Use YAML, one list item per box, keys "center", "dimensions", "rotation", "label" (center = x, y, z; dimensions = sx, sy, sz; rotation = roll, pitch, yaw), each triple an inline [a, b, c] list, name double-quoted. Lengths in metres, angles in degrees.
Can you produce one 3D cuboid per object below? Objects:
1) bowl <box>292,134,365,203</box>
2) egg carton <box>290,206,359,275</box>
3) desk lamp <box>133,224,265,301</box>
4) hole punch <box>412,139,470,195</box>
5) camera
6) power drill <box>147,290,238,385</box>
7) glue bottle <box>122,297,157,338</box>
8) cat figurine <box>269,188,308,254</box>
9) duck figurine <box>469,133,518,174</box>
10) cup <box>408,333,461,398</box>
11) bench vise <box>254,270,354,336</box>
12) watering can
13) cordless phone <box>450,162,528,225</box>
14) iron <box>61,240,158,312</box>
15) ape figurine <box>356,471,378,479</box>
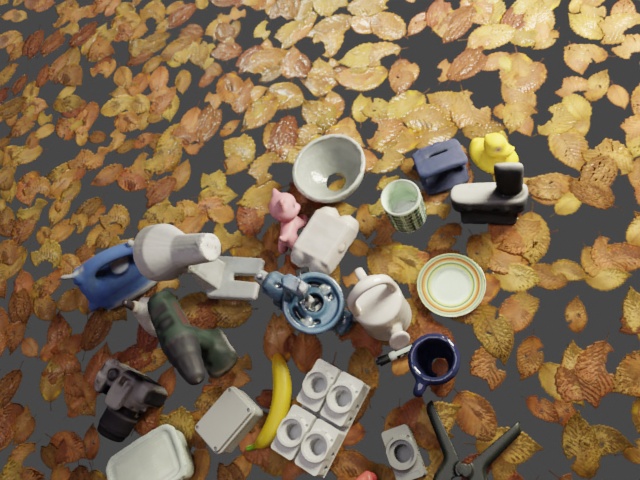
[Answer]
- center: [0.027, -0.147, 1.272]
  dimensions: [0.167, 0.075, 0.167]
  rotation: [-7, 65, 15]
  label: "bowl"
- center: [0.011, 0.004, 1.214]
  dimensions: [0.107, 0.069, 0.150]
  rotation: [26, 78, 26]
  label: "egg carton"
- center: [-0.252, 0.043, 1.201]
  dimensions: [0.202, 0.214, 0.118]
  rotation: [1, 68, 19]
  label: "desk lamp"
- center: [0.248, -0.163, 1.198]
  dimensions: [0.108, 0.091, 0.101]
  rotation: [-20, 63, 9]
  label: "hole punch"
- center: [-0.418, 0.336, 1.191]
  dimensions: [0.142, 0.101, 0.137]
  rotation: [22, 76, 25]
  label: "camera"
- center: [-0.248, 0.206, 1.131]
  dimensions: [0.075, 0.209, 0.229]
  rotation: [-41, 61, -2]
  label: "power drill"
- center: [-0.363, 0.155, 1.212]
  dimensions: [0.037, 0.173, 0.078]
  rotation: [3, 68, 19]
  label: "glue bottle"
- center: [-0.075, -0.045, 1.237]
  dimensions: [0.067, 0.118, 0.128]
  rotation: [-5, 66, 16]
  label: "cat figurine"
- center: [0.355, -0.189, 1.177]
  dimensions: [0.104, 0.086, 0.077]
  rotation: [31, 80, 27]
  label: "duck figurine"
- center: [0.205, 0.235, 1.035]
  dimensions: [0.091, 0.095, 0.118]
  rotation: [22, 76, 25]
  label: "cup"
- center: [-0.052, 0.112, 1.102]
  dimensions: [0.206, 0.220, 0.121]
  rotation: [5, 69, 20]
  label: "bench vise"
- center: [0.111, 0.121, 1.059]
  dimensions: [0.172, 0.194, 0.101]
  rotation: [35, 81, 28]
  label: "watering can"
- center: [0.321, -0.105, 1.094]
  dimensions: [0.147, 0.185, 0.094]
  rotation: [-2, 67, 17]
  label: "cordless phone"
- center: [-0.447, 0.052, 1.303]
  dimensions: [0.258, 0.142, 0.118]
  rotation: [-31, 61, 3]
  label: "iron"
- center: [0.078, 0.441, 0.988]
  dimensions: [0.076, 0.092, 0.078]
  rotation: [1, 68, 19]
  label: "ape figurine"
